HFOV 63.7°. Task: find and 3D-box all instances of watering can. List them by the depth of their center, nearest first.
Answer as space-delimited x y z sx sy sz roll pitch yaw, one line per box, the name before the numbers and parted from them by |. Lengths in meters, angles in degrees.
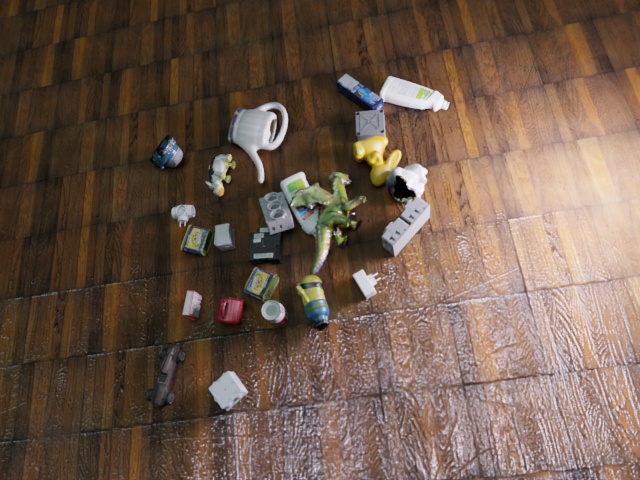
watering can | -0.252 -0.387 1.970 0.225 0.353 0.102 12 -20 16

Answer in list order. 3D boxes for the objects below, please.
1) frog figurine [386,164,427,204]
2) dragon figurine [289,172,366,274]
frog figurine | 0.304 -0.208 1.800 0.137 0.120 0.163 30 41 1
dragon figurine | 0.005 -0.089 1.769 0.244 0.417 0.119 29 -30 20
